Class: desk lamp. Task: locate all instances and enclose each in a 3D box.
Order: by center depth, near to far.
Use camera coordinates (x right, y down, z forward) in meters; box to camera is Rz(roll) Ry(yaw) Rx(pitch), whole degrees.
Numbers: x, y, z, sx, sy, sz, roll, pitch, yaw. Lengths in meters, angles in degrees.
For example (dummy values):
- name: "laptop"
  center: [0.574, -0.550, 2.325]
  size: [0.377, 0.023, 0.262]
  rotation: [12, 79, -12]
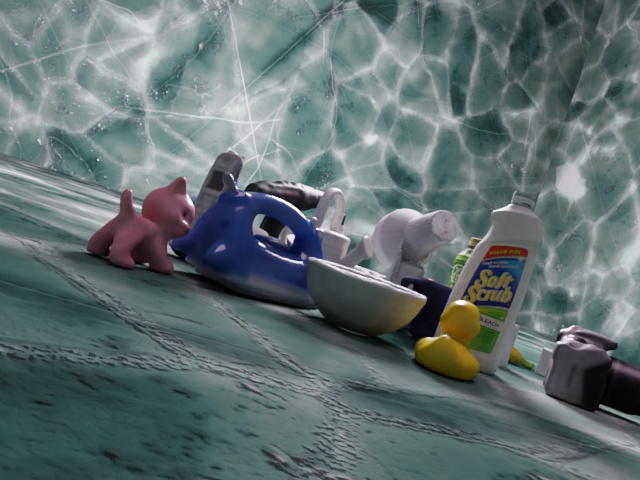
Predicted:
- name: "desk lamp"
  center: [0.165, 0.047, 1.023]
  size: [0.118, 0.213, 0.203]
  rotation: [19, 0, -17]

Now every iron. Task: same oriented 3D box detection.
- name: "iron"
  center: [-0.064, 0.007, 0.794]
  size: [0.118, 0.141, 0.259]
  rotation: [19, 0, 44]

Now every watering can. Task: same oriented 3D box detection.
- name: "watering can"
  center: [0.010, 0.004, 1.021]
  size: [0.172, 0.194, 0.101]
  rotation: [19, 0, 5]

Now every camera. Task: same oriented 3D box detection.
- name: "camera"
  center: [0.394, 0.185, 0.802]
  size: [0.136, 0.101, 0.144]
  rotation: [19, 0, 24]

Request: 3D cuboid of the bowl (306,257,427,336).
- name: "bowl"
  center: [0.051, 0.082, 0.756]
  size: [0.167, 0.075, 0.167]
  rotation: [19, 0, 0]

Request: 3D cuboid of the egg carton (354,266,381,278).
- name: "egg carton"
  center: [0.061, 0.086, 1.266]
  size: [0.149, 0.069, 0.108]
  rotation: [19, 0, 36]

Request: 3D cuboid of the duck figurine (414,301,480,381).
- name: "duck figurine"
  center: [0.158, 0.113, 0.674]
  size: [0.077, 0.086, 0.105]
  rotation: [19, 0, 25]

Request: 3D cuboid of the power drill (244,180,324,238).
- name: "power drill"
  center: [-0.089, -0.039, 1.315]
  size: [0.075, 0.208, 0.231]
  rotation: [19, 0, 44]

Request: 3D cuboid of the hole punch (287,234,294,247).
- name: "hole punch"
  center: [-0.031, 0.044, 1.220]
  size: [0.109, 0.091, 0.100]
  rotation: [19, 0, -43]

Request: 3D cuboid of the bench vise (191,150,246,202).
- name: "bench vise"
  center: [-0.227, -0.092, 1.299]
  size: [0.122, 0.220, 0.207]
  rotation: [19, 0, -12]

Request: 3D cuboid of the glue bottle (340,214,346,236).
- name: "glue bottle"
  center: [0.031, 0.021, 1.363]
  size: [0.037, 0.173, 0.078]
  rotation: [19, 0, 41]

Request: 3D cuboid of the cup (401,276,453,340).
- name: "cup"
  center: [0.167, 0.110, 0.892]
  size: [0.118, 0.095, 0.091]
  rotation: [19, 0, -23]

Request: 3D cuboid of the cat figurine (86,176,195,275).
- name: "cat figurine"
  center: [-0.198, -0.025, 0.680]
  size: [0.067, 0.118, 0.128]
  rotation: [19, 0, 24]

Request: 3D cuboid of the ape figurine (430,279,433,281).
- name: "ape figurine"
  center: [0.281, 0.148, 1.509]
  size: [0.076, 0.092, 0.077]
  rotation: [19, 0, -38]

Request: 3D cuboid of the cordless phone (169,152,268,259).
- name: "cordless phone"
  center: [-0.142, -0.043, 0.897]
  size: [0.147, 0.185, 0.094]
  rotation: [19, 0, 24]
